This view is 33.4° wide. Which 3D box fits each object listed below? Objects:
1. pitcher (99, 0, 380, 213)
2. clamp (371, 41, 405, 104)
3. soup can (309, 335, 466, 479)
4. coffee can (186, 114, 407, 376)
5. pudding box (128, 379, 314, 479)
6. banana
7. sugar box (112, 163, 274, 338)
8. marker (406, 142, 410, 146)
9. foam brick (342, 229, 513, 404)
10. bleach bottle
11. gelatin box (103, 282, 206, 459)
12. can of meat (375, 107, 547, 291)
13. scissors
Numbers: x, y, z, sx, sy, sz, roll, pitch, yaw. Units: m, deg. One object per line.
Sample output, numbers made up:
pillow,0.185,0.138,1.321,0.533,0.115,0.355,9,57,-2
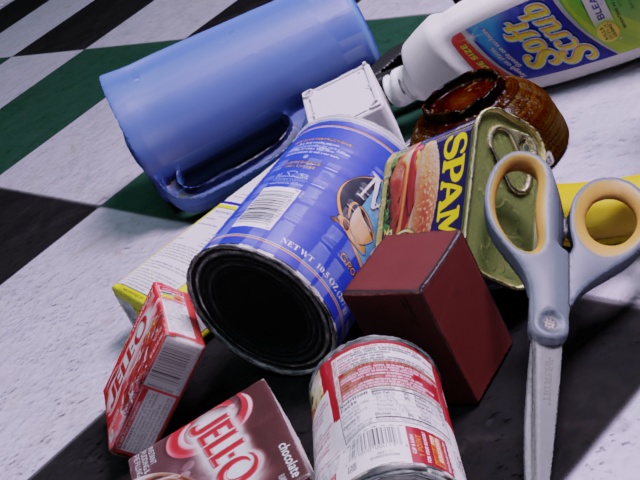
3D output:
pitcher,-0.066,-0.135,0.981,0.243,0.149,0.145,-27,9,-1
clamp,0.115,-0.176,0.948,0.210,0.036,0.165,-30,23,-9
soup can,0.031,0.100,0.496,0.068,0.068,0.102,-26,26,9
coffee can,-0.004,0.001,0.674,0.103,0.102,0.140,-7,34,39
pudding box,-0.049,0.130,0.559,0.090,0.039,0.113,-32,25,-4
banana,0.168,-0.025,0.612,0.198,0.037,0.069,-1,41,46
sugar box,-0.062,0.007,0.793,0.176,0.048,0.093,-36,26,-22
marker,0.079,-0.071,0.815,0.121,0.020,0.020,-30,25,0
foam brick,0.058,0.041,0.564,0.053,0.078,0.051,-4,34,40
bleach bottle,0.163,-0.154,0.809,0.251,0.102,0.068,-22,26,32
gelatin box,-0.107,0.082,0.670,0.089,0.030,0.073,-63,22,15
can of meat,0.080,-0.016,0.622,0.084,0.057,0.102,-19,56,51
scissors,0.130,0.037,0.526,0.096,0.016,0.202,-4,56,-3
